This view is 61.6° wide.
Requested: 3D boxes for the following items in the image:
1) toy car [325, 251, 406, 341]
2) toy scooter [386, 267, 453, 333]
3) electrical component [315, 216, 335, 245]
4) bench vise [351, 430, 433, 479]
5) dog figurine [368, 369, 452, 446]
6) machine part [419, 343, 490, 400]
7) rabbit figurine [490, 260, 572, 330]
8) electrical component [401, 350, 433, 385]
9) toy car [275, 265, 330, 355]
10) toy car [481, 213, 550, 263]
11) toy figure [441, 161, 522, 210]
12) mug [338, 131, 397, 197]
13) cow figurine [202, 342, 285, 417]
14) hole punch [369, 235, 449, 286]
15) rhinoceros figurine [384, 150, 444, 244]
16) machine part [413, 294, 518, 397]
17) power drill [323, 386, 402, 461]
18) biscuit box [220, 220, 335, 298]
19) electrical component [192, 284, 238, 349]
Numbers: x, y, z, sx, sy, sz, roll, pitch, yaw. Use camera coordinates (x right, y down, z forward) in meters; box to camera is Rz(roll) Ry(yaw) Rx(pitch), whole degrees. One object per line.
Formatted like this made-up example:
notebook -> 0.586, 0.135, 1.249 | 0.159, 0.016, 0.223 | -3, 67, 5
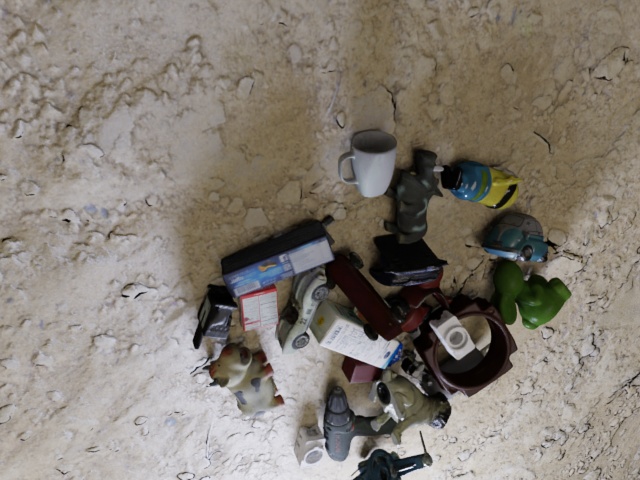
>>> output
toy car -> 0.089, 0.113, 1.074 | 0.089, 0.053, 0.202 | -40, 92, 18
toy scooter -> 0.226, 0.140, 1.189 | 0.135, 0.075, 0.184 | 34, 96, -36
electrical component -> -0.002, -0.003, 1.037 | 0.094, 0.021, 0.063 | -41, 125, 1
bench vise -> 0.185, 0.565, 1.325 | 0.240, 0.129, 0.223 | -34, 152, 31
dog figurine -> 0.220, 0.361, 1.236 | 0.190, 0.121, 0.172 | -11, 116, -31
machine part -> 0.337, 0.338, 1.346 | 0.243, 0.079, 0.079 | -38, 126, 1
rabbit figurine -> 0.469, 0.122, 1.273 | 0.170, 0.121, 0.159 | 37, 93, -12
electrical component -> 0.225, 0.296, 1.257 | 0.078, 0.102, 0.045 | 28, 92, -1
toy car -> -0.038, 0.135, 1.066 | 0.056, 0.074, 0.201 | 9, 114, -29
toy car -> 0.442, -0.007, 1.184 | 0.161, 0.109, 0.102 | 4, 98, -35
toy figure -> 0.323, -0.110, 1.085 | 0.180, 0.082, 0.089 | 1, 127, -29
mug -> 0.086, -0.128, 0.970 | 0.109, 0.081, 0.107 | -21, 132, -20
cow figurine -> -0.157, 0.285, 1.098 | 0.127, 0.086, 0.194 | -26, 126, -16
hole punch -> 0.170, 0.056, 1.095 | 0.142, 0.116, 0.092 | -4, 127, -21
rhinoceros figurine -> 0.187, -0.080, 1.045 | 0.112, 0.073, 0.190 | -7, 120, -19
machine part -> 0.337, 0.244, 1.246 | 0.201, 0.087, 0.201 | -33, 104, -3
power drill -> 0.106, 0.431, 1.295 | 0.207, 0.086, 0.231 | -6, 121, -25
biscuit box -> -0.080, 0.035, 0.984 | 0.203, 0.063, 0.059 | -21, 123, -1
electrical component -> -0.199, 0.151, 1.005 | 0.048, 0.075, 0.119 | 10, 108, -27
